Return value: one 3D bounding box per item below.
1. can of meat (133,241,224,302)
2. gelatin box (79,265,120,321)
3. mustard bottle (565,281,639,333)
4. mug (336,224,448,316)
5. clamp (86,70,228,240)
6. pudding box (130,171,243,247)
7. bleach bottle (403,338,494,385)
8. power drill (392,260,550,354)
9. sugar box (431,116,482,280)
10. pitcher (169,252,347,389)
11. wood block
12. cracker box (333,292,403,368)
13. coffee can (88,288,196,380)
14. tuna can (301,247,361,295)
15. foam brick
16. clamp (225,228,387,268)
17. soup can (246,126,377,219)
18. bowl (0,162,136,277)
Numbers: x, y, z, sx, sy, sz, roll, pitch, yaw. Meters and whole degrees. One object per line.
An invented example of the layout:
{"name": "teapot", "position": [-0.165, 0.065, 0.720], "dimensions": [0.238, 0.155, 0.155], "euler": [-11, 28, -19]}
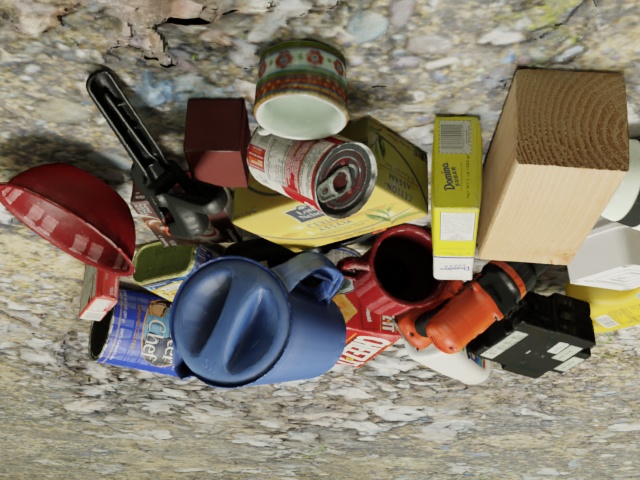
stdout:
{"name": "can of meat", "position": [-0.159, 0.038, 1.262], "dimensions": [0.102, 0.057, 0.083], "euler": [-13, 151, 33]}
{"name": "gelatin box", "position": [-0.263, 0.050, 1.284], "dimensions": [0.030, 0.073, 0.089], "euler": [11, 155, -22]}
{"name": "mustard bottle", "position": [0.389, 0.061, 1.242], "dimensions": [0.192, 0.058, 0.096], "euler": [-17, 143, 40]}
{"name": "mug", "position": [0.074, 0.037, 1.187], "dimensions": [0.117, 0.093, 0.082], "euler": [5, 163, -16]}
{"name": "clamp", "position": [-0.145, -0.060, 0.963], "dimensions": [0.164, 0.036, 0.210], "euler": [48, 165, 7]}
{"name": "pudding box", "position": [-0.136, -0.032, 1.112], "dimensions": [0.090, 0.039, 0.113], "euler": [-3, 158, 11]}
{"name": "bleach bottle", "position": [0.180, 0.132, 1.415], "dimensions": [0.068, 0.102, 0.250], "euler": [-13, 159, 21]}
{"name": "power drill", "position": [0.169, 0.061, 1.200], "dimensions": [0.184, 0.057, 0.188], "euler": [-38, -179, -18]}
{"name": "sugar box", "position": [0.126, -0.034, 1.002], "dimensions": [0.048, 0.093, 0.176], "euler": [2, 157, 4]}
{"name": "pitcher", "position": [-0.046, 0.090, 1.161], "dimensions": [0.149, 0.145, 0.242], "euler": [3, 174, 19]}
{"name": "wood block", "position": [0.199, -0.058, 0.940], "dimensions": [0.091, 0.090, 0.206], "euler": [3, 158, 1]}
{"name": "cracker box", "position": [-0.019, 0.108, 1.394], "dimensions": [0.213, 0.072, 0.164], "euler": [9, 157, -16]}
{"name": "coffee can", "position": [-0.225, 0.124, 1.419], "dimensions": [0.140, 0.103, 0.103], "euler": [14, 155, -24]}
{"name": "tuna can", "position": [0.007, 0.036, 1.265], "dimensions": [0.086, 0.034, 0.086], "euler": [3, 157, 1]}
{"name": "foam brick", "position": [-0.091, -0.086, 0.959], "dimensions": [0.051, 0.053, 0.078], "euler": [2, 157, 2]}
{"name": "clamp", "position": [-0.008, 0.001, 1.160], "dimensions": [0.171, 0.039, 0.120], "euler": [-13, 176, 12]}
{"name": "soup can", "position": [-0.009, -0.065, 0.924], "dimensions": [0.068, 0.068, 0.102], "euler": [27, 180, -45]}
{"name": "bowl", "position": [-0.243, -0.029, 1.071], "dimensions": [0.162, 0.055, 0.162], "euler": [26, 160, 10]}
